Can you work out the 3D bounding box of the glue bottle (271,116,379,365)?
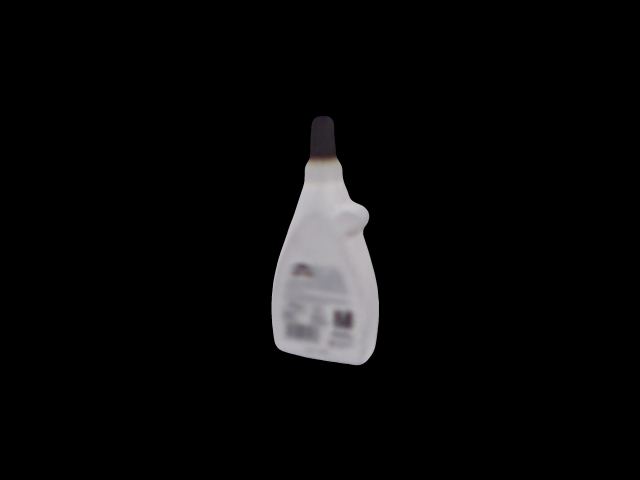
[{"bbox_3d":[0.004,0.001,0.400,0.078,0.173,0.037,7,22,18],"label":"glue bottle"}]
